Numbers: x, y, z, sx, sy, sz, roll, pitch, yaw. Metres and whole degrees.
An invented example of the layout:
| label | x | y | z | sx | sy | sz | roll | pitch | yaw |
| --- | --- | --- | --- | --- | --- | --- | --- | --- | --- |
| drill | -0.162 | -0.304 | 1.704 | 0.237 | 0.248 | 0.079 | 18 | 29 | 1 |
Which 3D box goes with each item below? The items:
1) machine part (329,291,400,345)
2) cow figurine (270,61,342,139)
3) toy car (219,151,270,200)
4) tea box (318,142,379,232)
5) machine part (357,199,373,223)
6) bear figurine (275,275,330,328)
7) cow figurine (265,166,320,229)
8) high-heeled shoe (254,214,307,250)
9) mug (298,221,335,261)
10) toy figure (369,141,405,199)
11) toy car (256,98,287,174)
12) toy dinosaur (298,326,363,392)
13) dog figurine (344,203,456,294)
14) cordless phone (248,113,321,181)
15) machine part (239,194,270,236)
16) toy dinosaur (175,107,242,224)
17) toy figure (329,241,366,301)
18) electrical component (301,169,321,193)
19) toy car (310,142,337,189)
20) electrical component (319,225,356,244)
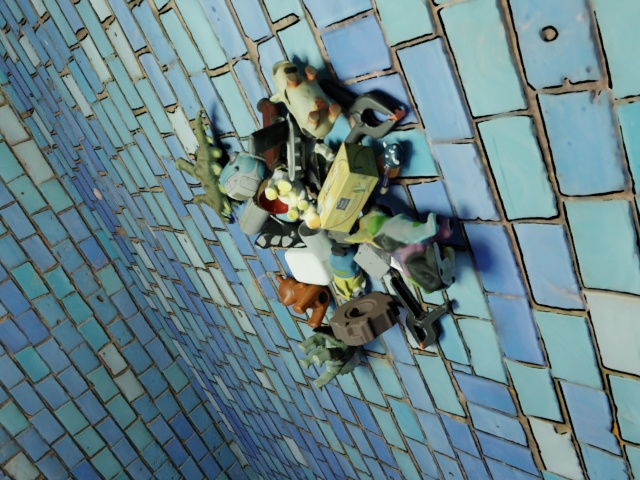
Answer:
| label | x | y | z | sx | sy | sz | roll | pitch | yaw |
| --- | --- | --- | --- | --- | --- | --- | --- | --- | --- |
| machine part | 0.110 | 0.192 | 1.353 | 0.179 | 0.179 | 0.056 | -2 | 117 | 52 |
| cow figurine | -0.038 | -0.291 | 1.105 | 0.195 | 0.085 | 0.127 | 58 | 160 | 16 |
| toy car | -0.206 | -0.158 | 1.419 | 0.109 | 0.103 | 0.162 | 20 | 145 | -33 |
| tea box | 0.055 | -0.107 | 1.119 | 0.169 | 0.068 | 0.098 | 119 | 153 | -46 |
| machine part | 0.104 | -0.072 | 1.224 | 0.084 | 0.039 | 0.138 | 8 | 130 | 58 |
| bear figurine | -0.067 | 0.174 | 1.603 | 0.196 | 0.132 | 0.120 | 3 | 141 | 43 |
| cow figurine | -0.055 | -0.101 | 1.308 | 0.068 | 0.098 | 0.167 | -32 | 121 | 25 |
| high-heeled shoe | -0.101 | 0.003 | 1.536 | 0.145 | 0.086 | 0.248 | 35 | 155 | -1 |
| mug | -0.003 | -0.004 | 1.386 | 0.107 | 0.081 | 0.110 | 64 | 179 | -35 |
| toy figure | 0.132 | -0.144 | 1.097 | 0.064 | 0.058 | 0.154 | 41 | 143 | 6 |
| toy car | -0.112 | -0.249 | 1.304 | 0.089 | 0.053 | 0.201 | 48 | 153 | 34 |
| toy dinosaur | 0.045 | 0.300 | 1.509 | 0.131 | 0.192 | 0.404 | 48 | 156 | 19 |
| dog figurine | 0.161 | 0.015 | 1.106 | 0.219 | 0.108 | 0.191 | -5 | 85 | 38 |
| cordless phone | -0.085 | -0.193 | 1.188 | 0.089 | 0.184 | 0.146 | 21 | 125 | 32 |
| machine part | -0.178 | -0.081 | 1.534 | 0.079 | 0.079 | 0.243 | 48 | 148 | 7 |
| toy dinosaur | -0.313 | -0.199 | 1.569 | 0.199 | 0.105 | 0.470 | 21 | 147 | 28 |
| toy figure | 0.069 | 0.075 | 1.377 | 0.089 | 0.082 | 0.179 | 44 | 160 | 49 |
| electrical component | -0.027 | -0.160 | 1.314 | 0.063 | 0.021 | 0.094 | -10 | 115 | 55 |
| toy car | 0.027 | -0.133 | 1.231 | 0.074 | 0.056 | 0.201 | 42 | 153 | 42 |
| electrical component | 0.059 | -0.023 | 1.298 | 0.102 | 0.045 | 0.078 | 0 | 143 | 37 |
